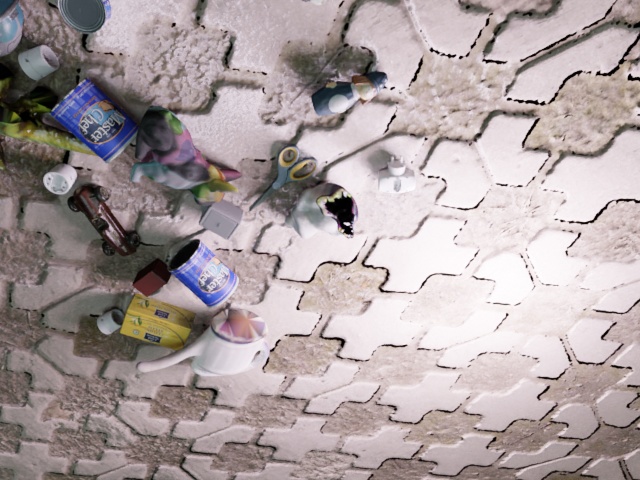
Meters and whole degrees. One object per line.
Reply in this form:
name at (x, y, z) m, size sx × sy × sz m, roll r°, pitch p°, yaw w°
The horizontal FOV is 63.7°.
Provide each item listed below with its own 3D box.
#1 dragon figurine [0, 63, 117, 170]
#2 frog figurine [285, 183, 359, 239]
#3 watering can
dragon figurine at (-0.655, -0.225, 1.063) m, size 0.406 × 0.125 × 0.240 m, roll 33°, pitch -42°, yaw -30°
frog figurine at (0.004, -0.058, 1.155) m, size 0.136 × 0.125 × 0.158 m, roll 31°, pitch -23°, yaw -28°
watering can at (-0.279, 0.281, 1.340) m, size 0.347 × 0.220 × 0.106 m, roll 8°, pitch 36°, yaw -32°
